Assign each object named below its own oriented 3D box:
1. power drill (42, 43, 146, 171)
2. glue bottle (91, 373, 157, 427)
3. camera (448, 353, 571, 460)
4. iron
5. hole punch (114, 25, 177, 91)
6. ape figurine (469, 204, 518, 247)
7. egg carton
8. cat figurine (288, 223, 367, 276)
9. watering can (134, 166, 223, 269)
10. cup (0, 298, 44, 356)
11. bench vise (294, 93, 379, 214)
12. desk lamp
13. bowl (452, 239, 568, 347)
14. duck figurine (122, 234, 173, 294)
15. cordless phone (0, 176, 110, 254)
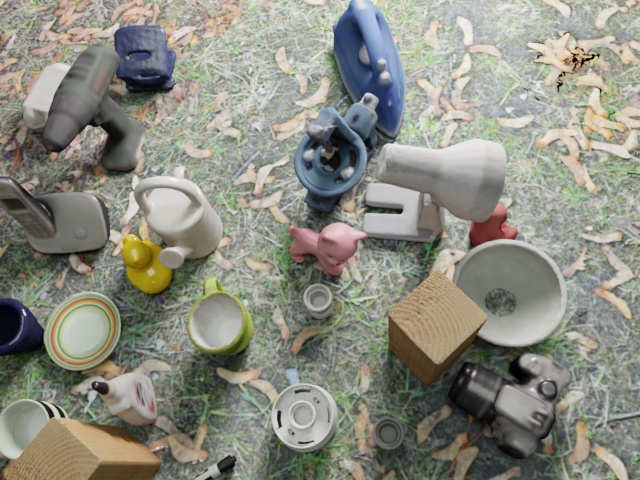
[{"bbox_3d":[-0.384,-0.209,0.994,0.075,0.208,0.229,4,69,8],"label":"power drill"},{"bbox_3d":[-0.286,0.224,0.829,0.037,0.173,0.078,-21,67,-2],"label":"glue bottle"},{"bbox_3d":[0.263,0.215,0.811,0.136,0.101,0.143,28,74,16],"label":"camera"},{"bbox_3d":[0.097,-0.324,1.022,0.118,0.141,0.258,-16,67,0],"label":"iron"},{"bbox_3d":[-0.339,-0.351,1.109,0.108,0.091,0.101,-1,68,6],"label":"hole punch"},{"bbox_3d":[0.274,-0.027,0.911,0.076,0.092,0.077,-29,68,-5],"label":"ape figurine"},{"bbox_3d":[-0.500,-0.271,1.106,0.107,0.069,0.150,15,71,12],"label":"egg carton"},{"bbox_3d":[0.008,0.003,0.915,0.127,0.118,0.067,17,71,13],"label":"cat figurine"},{"bbox_3d":[-0.226,-0.041,0.917,0.101,0.194,0.172,-25,68,-4],"label":"watering can"},{"bbox_3d":[-0.499,0.159,0.921,0.091,0.095,0.118,35,76,18],"label":"cup"},{"bbox_3d":[0.022,-0.169,0.926,0.121,0.220,0.207,10,70,10],"label":"bench vise"},{"bbox_3d":[0.165,-0.075,0.876,0.203,0.214,0.118,3,69,8],"label":"desk lamp"},{"bbox_3d":[0.282,0.088,0.874,0.167,0.075,0.167,-2,68,6],"label":"bowl"},{"bbox_3d":[-0.295,0.036,0.953,0.077,0.086,0.104,-30,68,-6],"label":"duck figurine"},{"bbox_3d":[-0.446,-0.050,0.950,0.147,0.185,0.094,-7,68,4],"label":"cordless phone"}]
